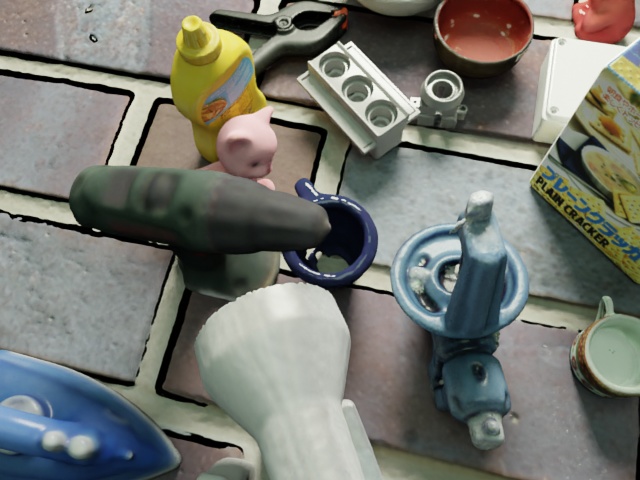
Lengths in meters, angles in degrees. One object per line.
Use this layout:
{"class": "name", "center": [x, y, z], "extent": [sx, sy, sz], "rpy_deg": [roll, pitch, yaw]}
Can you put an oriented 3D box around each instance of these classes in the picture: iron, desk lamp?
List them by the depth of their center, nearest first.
{"class": "desk lamp", "center": [-0.008, 0.156, 0.462], "extent": [0.118, 0.213, 0.203], "rpy_deg": [-22, 71, -4]}
{"class": "iron", "center": [-0.263, 0.166, 0.512], "extent": [0.258, 0.141, 0.119], "rpy_deg": [11, 72, 7]}

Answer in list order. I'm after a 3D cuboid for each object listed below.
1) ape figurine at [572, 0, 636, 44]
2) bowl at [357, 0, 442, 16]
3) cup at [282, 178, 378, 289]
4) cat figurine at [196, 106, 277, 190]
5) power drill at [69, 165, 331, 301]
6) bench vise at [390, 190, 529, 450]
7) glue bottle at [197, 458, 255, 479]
{"class": "ape figurine", "center": [0.331, -0.273, 0.659], "extent": [0.076, 0.092, 0.078], "rpy_deg": [42, 78, 16]}
{"class": "bowl", "center": [0.099, -0.335, 0.704], "extent": [0.167, 0.075, 0.167], "rpy_deg": [-1, 71, 3]}
{"class": "cup", "center": [0.005, 0.002, 0.579], "extent": [0.092, 0.095, 0.117], "rpy_deg": [-25, 71, -5]}
{"class": "cat figurine", "center": [-0.095, -0.083, 0.603], "extent": [0.128, 0.118, 0.067], "rpy_deg": [-26, 71, -6]}
{"class": "power drill", "center": [-0.097, -0.004, 0.527], "extent": [0.229, 0.208, 0.076], "rpy_deg": [11, 72, 7]}
{"class": "bench vise", "center": [0.138, 0.059, 0.485], "extent": [0.121, 0.220, 0.207], "rpy_deg": [-24, 71, -5]}
{"class": "glue bottle", "center": [-0.087, 0.220, 0.466], "extent": [0.037, 0.173, 0.078], "rpy_deg": [7, 71, 6]}
